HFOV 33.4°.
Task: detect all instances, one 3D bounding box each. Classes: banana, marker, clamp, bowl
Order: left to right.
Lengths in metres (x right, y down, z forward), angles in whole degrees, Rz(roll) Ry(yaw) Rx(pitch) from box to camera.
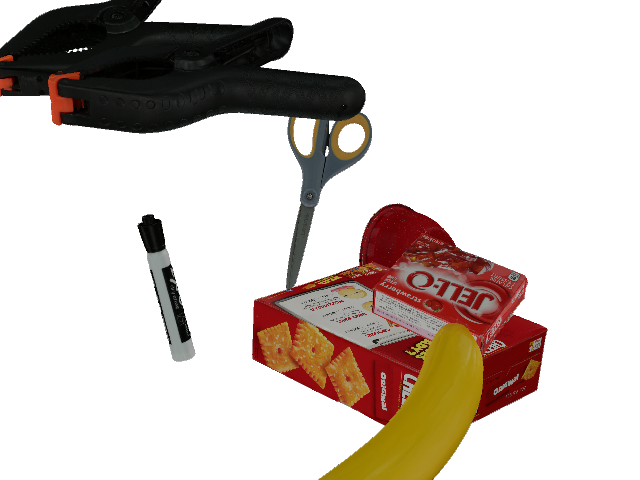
[{"bbox_3d":[-0.138,-0.148,0.783,0.209,0.036,0.165,-31,51,-31],"label":"clamp"},{"bbox_3d":[-0.122,0.038,0.843,0.020,0.121,0.020,-11,17,3],"label":"marker"},{"bbox_3d":[-0.070,-0.097,0.618,0.171,0.039,0.120,-4,26,-15],"label":"clamp"},{"bbox_3d":[0.041,0.102,0.569,0.070,0.037,0.197,19,40,38],"label":"banana"},{"bbox_3d":[0.116,0.034,1.240,0.055,0.162,0.161,-9,-6,41],"label":"bowl"}]

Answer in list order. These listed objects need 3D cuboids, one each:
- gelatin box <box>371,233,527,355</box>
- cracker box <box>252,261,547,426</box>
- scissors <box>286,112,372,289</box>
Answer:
[{"bbox_3d":[0.093,0.039,0.768,0.089,0.030,0.073,24,47,23],"label":"gelatin box"},{"bbox_3d":[0.068,0.095,0.966,0.214,0.072,0.163,21,26,41],"label":"cracker box"},{"bbox_3d":[0.008,-0.052,1.085,0.096,0.202,0.016,-3,-11,-1],"label":"scissors"}]
